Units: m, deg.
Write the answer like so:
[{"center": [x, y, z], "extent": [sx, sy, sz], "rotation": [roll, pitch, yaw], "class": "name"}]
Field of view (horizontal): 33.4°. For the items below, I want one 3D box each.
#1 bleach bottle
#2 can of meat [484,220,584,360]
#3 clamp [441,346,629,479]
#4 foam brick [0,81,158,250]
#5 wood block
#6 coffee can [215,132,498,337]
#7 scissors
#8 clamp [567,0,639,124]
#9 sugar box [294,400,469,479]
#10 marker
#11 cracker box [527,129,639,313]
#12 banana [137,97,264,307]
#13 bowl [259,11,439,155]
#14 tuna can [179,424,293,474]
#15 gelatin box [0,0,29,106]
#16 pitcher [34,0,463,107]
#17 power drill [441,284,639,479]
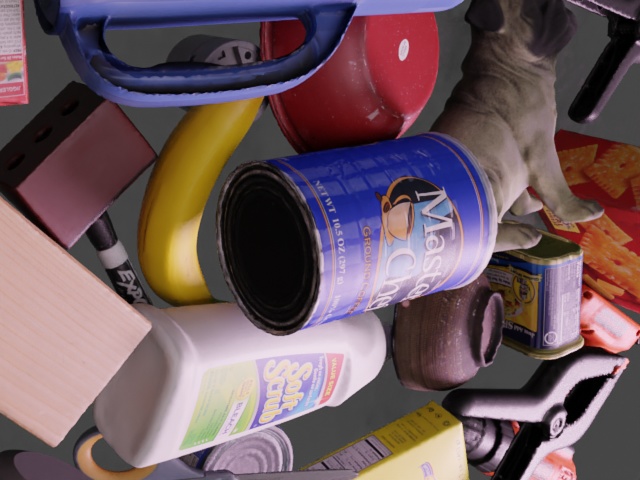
[{"center": [-0.030, 0.081, 0.734], "extent": [0.250, 0.068, 0.103], "rotation": [-7, 127, -47], "class": "bleach bottle"}, {"center": [0.164, 0.037, 0.862], "extent": [0.057, 0.102, 0.084], "rotation": [-17, 114, -33], "class": "can of meat"}, {"center": [0.177, 0.140, 0.873], "extent": [0.209, 0.036, 0.164], "rotation": [-36, 130, -25], "class": "clamp"}, {"center": [-0.145, -0.044, 0.617], "extent": [0.078, 0.053, 0.051], "rotation": [-49, 130, -15], "class": "foam brick"}, {"center": [-0.201, 0.012, 0.570], "extent": [0.090, 0.090, 0.206], "rotation": [-52, 130, -11], "class": "wood block"}, {"center": [0.023, -0.007, 0.648], "extent": [0.140, 0.103, 0.103], "rotation": [-13, 114, -36], "class": "coffee can"}, {"center": [-0.078, 0.151, 0.724], "extent": [0.201, 0.016, 0.096], "rotation": [-17, 107, -9], "class": "scissors"}, {"center": [0.258, -0.170, 0.898], "extent": [0.171, 0.039, 0.120], "rotation": [-19, 120, -32], "class": "clamp"}, {"center": [0.036, 0.207, 0.848], "extent": [0.176, 0.048, 0.093], "rotation": [-25, 122, -22], "class": "sugar box"}, {"center": [-0.124, 0.028, 0.683], "extent": [0.020, 0.020, 0.121], "rotation": [-36, 126, -23], "class": "marker"}, {"center": [0.287, 0.005, 0.870], "extent": [0.072, 0.214, 0.164], "rotation": [-49, 130, -15], "class": "cracker box"}, {"center": [-0.079, -0.021, 0.660], "extent": [0.069, 0.037, 0.198], "rotation": [-16, 140, -29], "class": "banana"}, {"center": [0.031, -0.124, 0.690], "extent": [0.161, 0.055, 0.162], "rotation": [-7, 99, -54], "class": "bowl"}, {"center": [-0.062, 0.164, 0.775], "extent": [0.085, 0.034, 0.086], "rotation": [-15, 115, -33], "class": "tuna can"}, {"center": [-0.179, -0.112, 0.540], "extent": [0.030, 0.089, 0.073], "rotation": [-12, 114, -37], "class": "gelatin box"}, {"center": [-0.031, -0.166, 0.566], "extent": [0.242, 0.145, 0.149], "rotation": [-4, 126, -22], "class": "pitcher"}, {"center": [0.195, 0.128, 0.952], "extent": [0.184, 0.057, 0.187], "rotation": [31, 88, -38], "class": "power drill"}]
